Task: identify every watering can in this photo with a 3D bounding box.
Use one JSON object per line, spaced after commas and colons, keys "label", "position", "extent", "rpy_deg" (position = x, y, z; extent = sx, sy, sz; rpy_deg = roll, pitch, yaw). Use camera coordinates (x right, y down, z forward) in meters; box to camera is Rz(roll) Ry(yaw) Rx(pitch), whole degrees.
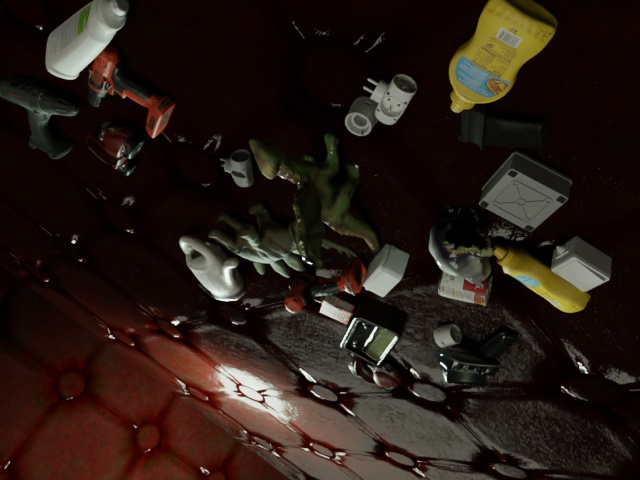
{"label": "watering can", "position": [-0.281, 0.086, 1.443], "extent": [0.350, 0.105, 0.220], "rpy_deg": [18, 147, 49]}

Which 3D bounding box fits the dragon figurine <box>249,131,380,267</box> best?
{"label": "dragon figurine", "position": [0.003, -0.051, 1.004], "extent": [0.121, 0.248, 0.404], "rpy_deg": [-14, 125, 37]}

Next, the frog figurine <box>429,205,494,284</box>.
{"label": "frog figurine", "position": [0.277, 0.030, 1.022], "extent": [0.139, 0.123, 0.156], "rpy_deg": [49, 165, 30]}
